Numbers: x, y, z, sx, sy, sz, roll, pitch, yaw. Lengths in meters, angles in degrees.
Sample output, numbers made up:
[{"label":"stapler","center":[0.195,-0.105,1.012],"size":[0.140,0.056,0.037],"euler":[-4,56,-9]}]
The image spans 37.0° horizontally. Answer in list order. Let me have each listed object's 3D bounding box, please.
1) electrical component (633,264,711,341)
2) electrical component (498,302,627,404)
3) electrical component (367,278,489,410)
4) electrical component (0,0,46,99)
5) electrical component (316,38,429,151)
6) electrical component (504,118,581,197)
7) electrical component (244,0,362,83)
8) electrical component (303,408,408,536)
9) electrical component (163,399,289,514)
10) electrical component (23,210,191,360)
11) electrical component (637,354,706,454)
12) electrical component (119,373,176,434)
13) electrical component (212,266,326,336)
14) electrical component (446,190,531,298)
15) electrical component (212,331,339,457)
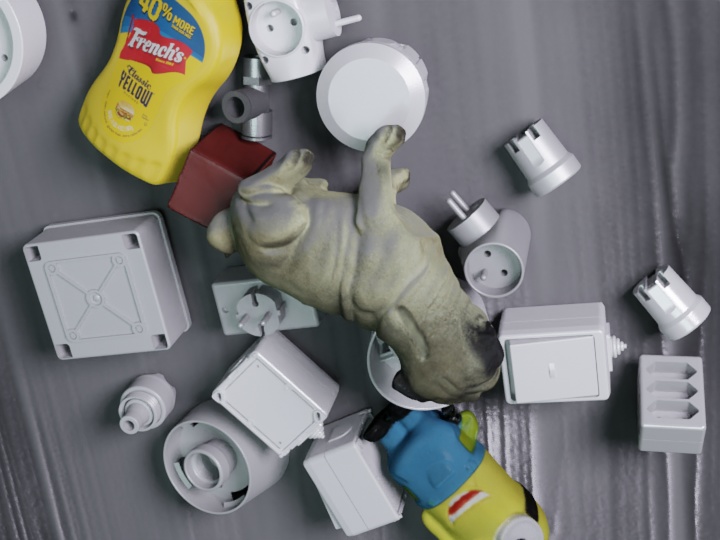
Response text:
[{"label":"electrical component","center":[0.235,0.024,0.816],"size":[0.040,0.040,0.046],"euler":[-40,93,24]},{"label":"electrical component","center":[0.158,0.066,0.837],"size":[0.096,0.061,0.061],"euler":[-4,111,14]},{"label":"electrical component","center":[0.055,0.054,0.847],"size":[0.099,0.064,0.099],"euler":[1,126,1]},{"label":"electrical component","center":[-0.298,-0.185,0.835],"size":[0.108,0.060,0.108],"euler":[4,113,11]},{"label":"electrical component","center":[0.012,-0.131,0.794],"size":[0.080,0.051,0.080],"euler":[5,113,11]},{"label":"electrical component","center":[0.134,-0.083,0.794],"size":[0.040,0.040,0.046],"euler":[-35,95,23]},{"label":"electrical component","center":[-0.039,-0.184,0.787],"size":[0.079,0.044,0.077],"euler":[-10,109,17]},{"label":"electrical component","center":[-0.001,0.179,0.919],"size":[0.061,0.061,0.096],"euler":[-24,105,20]},{"label":"electrical component","center":[-0.121,0.164,0.952],"size":[0.099,0.064,0.099],"euler":[9,111,24]},{"label":"electrical component","center":[-0.210,0.013,0.900],"size":[0.109,0.056,0.108],"euler":[-6,110,15]},{"label":"electrical component","center":[0.241,0.115,0.841],"size":[0.047,0.065,0.076],"euler":[1,141,12]},{"label":"electrical component","center":[-0.189,0.120,0.936],"size":[0.043,0.062,0.043],"euler":[5,113,11]},{"label":"electrical component","center":[-0.077,0.029,0.866],"size":[0.083,0.075,0.047],"euler":[-6,110,15]},{"label":"electrical component","center":[0.092,-0.027,0.805],"size":[0.044,0.077,0.079],"euler":[-38,99,23]},{"label":"electrical component","center":[-0.064,0.104,0.902],"size":[0.096,0.061,0.062],"euler":[42,114,-7]}]
